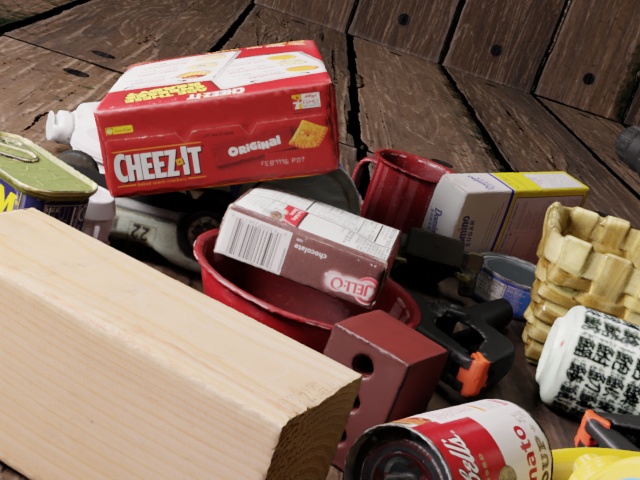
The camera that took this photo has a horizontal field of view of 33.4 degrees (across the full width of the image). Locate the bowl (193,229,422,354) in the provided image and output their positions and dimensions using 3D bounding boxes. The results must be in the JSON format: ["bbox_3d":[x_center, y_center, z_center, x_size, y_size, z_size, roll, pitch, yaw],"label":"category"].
[{"bbox_3d":[-0.015,0.048,0.727,0.162,0.055,0.162,17,17,-6],"label":"bowl"}]

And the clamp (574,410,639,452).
[{"bbox_3d":[0.247,0.162,0.682,0.171,0.039,0.120,16,21,13],"label":"clamp"}]

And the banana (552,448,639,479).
[{"bbox_3d":[0.195,0.152,0.623,0.198,0.037,0.069,14,22,9],"label":"banana"}]

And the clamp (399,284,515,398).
[{"bbox_3d":[0.104,0.068,0.825,0.164,0.036,0.210,13,14,-17],"label":"clamp"}]

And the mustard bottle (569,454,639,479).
[{"bbox_3d":[0.161,0.158,0.500,0.058,0.096,0.192,13,18,-14],"label":"mustard bottle"}]

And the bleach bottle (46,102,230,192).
[{"bbox_3d":[-0.134,-0.089,1.025,0.250,0.068,0.103,6,26,-27],"label":"bleach bottle"}]

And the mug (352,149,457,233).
[{"bbox_3d":[0.077,-0.041,1.059,0.117,0.081,0.093,30,20,32],"label":"mug"}]

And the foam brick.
[{"bbox_3d":[0.030,0.088,0.612,0.053,0.078,0.051,29,18,29],"label":"foam brick"}]

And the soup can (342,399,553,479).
[{"bbox_3d":[0.069,0.123,0.561,0.069,0.068,0.102,31,21,36],"label":"soup can"}]

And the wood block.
[{"bbox_3d":[-0.097,0.068,0.517,0.206,0.091,0.090,25,17,20],"label":"wood block"}]

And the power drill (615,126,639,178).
[{"bbox_3d":[0.312,-0.003,1.008,0.057,0.188,0.184,10,20,-24],"label":"power drill"}]

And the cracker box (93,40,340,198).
[{"bbox_3d":[-0.074,-0.097,0.820,0.164,0.072,0.213,-8,18,-1],"label":"cracker box"}]

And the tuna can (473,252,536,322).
[{"bbox_3d":[0.179,0.043,0.987,0.086,0.034,0.086,17,17,-6],"label":"tuna can"}]

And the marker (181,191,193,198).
[{"bbox_3d":[-0.135,-0.063,0.938,0.020,0.020,0.121,4,45,-41],"label":"marker"}]

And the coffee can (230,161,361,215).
[{"bbox_3d":[-0.027,-0.044,0.923,0.102,0.103,0.140,15,17,-13],"label":"coffee can"}]

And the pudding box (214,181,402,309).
[{"bbox_3d":[-0.005,0.001,0.723,0.113,0.039,0.090,22,16,5],"label":"pudding box"}]

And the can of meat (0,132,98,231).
[{"bbox_3d":[-0.196,-0.013,0.677,0.102,0.084,0.057,31,21,34],"label":"can of meat"}]

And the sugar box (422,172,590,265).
[{"bbox_3d":[0.178,-0.018,1.044,0.175,0.093,0.048,-1,31,-36],"label":"sugar box"}]
